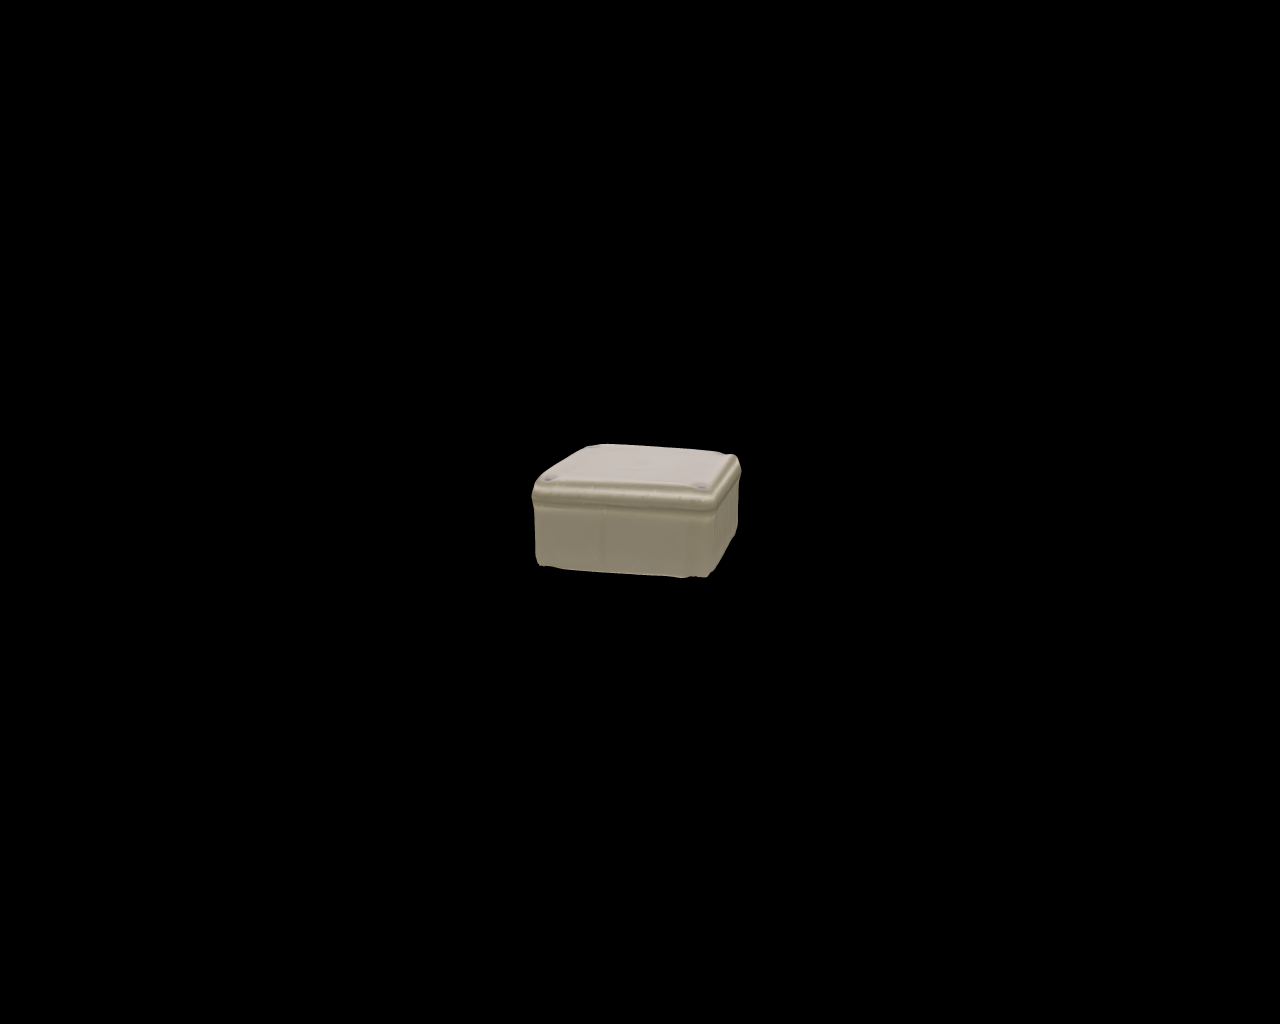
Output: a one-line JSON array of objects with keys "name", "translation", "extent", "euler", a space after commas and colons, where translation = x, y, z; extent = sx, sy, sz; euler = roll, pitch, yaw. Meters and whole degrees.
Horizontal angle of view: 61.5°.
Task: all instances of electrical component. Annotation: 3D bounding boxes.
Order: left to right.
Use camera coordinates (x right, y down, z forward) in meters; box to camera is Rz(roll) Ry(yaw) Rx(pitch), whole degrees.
[{"name": "electrical component", "translation": [0.001, -0.003, 0.650], "extent": [0.109, 0.056, 0.109], "euler": [4, 16, 14]}]
